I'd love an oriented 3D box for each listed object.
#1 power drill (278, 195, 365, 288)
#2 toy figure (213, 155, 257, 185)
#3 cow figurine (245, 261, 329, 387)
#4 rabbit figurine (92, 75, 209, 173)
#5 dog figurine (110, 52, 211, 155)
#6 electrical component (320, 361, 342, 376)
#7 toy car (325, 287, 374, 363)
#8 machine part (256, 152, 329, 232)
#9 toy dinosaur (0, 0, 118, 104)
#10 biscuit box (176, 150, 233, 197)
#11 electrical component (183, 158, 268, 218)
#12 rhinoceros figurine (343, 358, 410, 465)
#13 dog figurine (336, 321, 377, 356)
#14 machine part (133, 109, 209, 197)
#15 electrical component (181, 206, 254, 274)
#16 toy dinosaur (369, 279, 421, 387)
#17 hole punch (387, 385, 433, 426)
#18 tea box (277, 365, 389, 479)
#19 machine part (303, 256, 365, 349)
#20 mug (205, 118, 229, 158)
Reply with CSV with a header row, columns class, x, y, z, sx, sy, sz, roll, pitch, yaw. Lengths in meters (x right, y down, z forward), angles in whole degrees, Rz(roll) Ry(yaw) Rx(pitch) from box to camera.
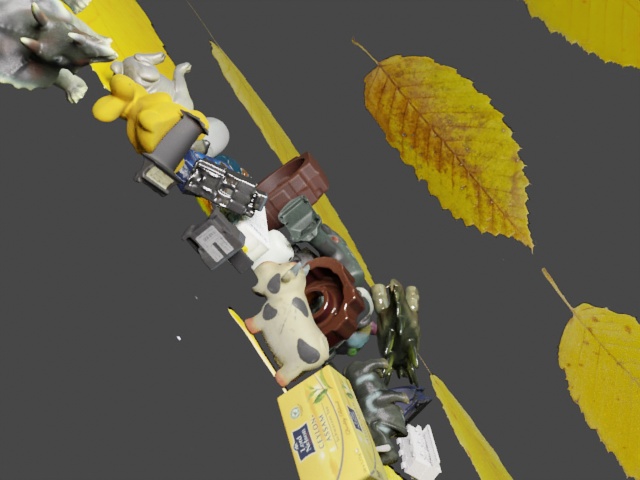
class,x,y,z,sx,sy,sz,roll,pitch,yaw
power drill,-0.002,-0.003,1.136,0.207,0.086,0.232,53,3,-47
toy figure,-0.202,-0.152,1.261,0.064,0.058,0.154,64,9,21
cow figurine,-0.050,0.119,0.865,0.195,0.127,0.085,60,8,16
rabbit figurine,-0.304,-0.209,0.909,0.173,0.122,0.162,44,14,27
dog figurine,-0.303,-0.240,1.018,0.172,0.121,0.190,-6,74,-41
electrical component,0.020,0.259,1.020,0.094,0.021,0.063,56,11,7
toy car,0.032,0.164,1.038,0.202,0.056,0.073,-35,108,-37
machine part,-0.081,-0.108,1.254,0.087,0.201,0.201,52,10,-20
toy dinosaur,-0.414,-0.332,0.745,0.405,0.131,0.192,52,8,22
biscuit box,-0.221,-0.124,1.061,0.059,0.063,0.202,55,10,7
electrical component,-0.155,-0.088,0.911,0.134,0.058,0.115,24,9,-12
rhinoceros figurine,0.102,0.308,0.978,0.073,0.112,0.190,107,-33,-56
dog figurine,0.075,0.204,1.222,0.219,0.108,0.192,47,11,-46
machine part,-0.234,-0.138,0.859,0.039,0.139,0.084,31,-3,35
electrical component,-0.159,0.012,0.876,0.119,0.075,0.048,54,9,-18
toy dinosaur,0.163,0.188,1.112,0.470,0.105,0.199,71,14,-46
hole punch,0.179,0.357,1.188,0.092,0.116,0.142,51,7,27
tea box,0.015,0.273,0.738,0.068,0.098,0.170,47,11,-44
machine part,-0.006,0.119,0.957,0.056,0.179,0.179,48,11,-45
mug,-0.257,-0.227,1.194,0.109,0.081,0.107,56,17,-26
